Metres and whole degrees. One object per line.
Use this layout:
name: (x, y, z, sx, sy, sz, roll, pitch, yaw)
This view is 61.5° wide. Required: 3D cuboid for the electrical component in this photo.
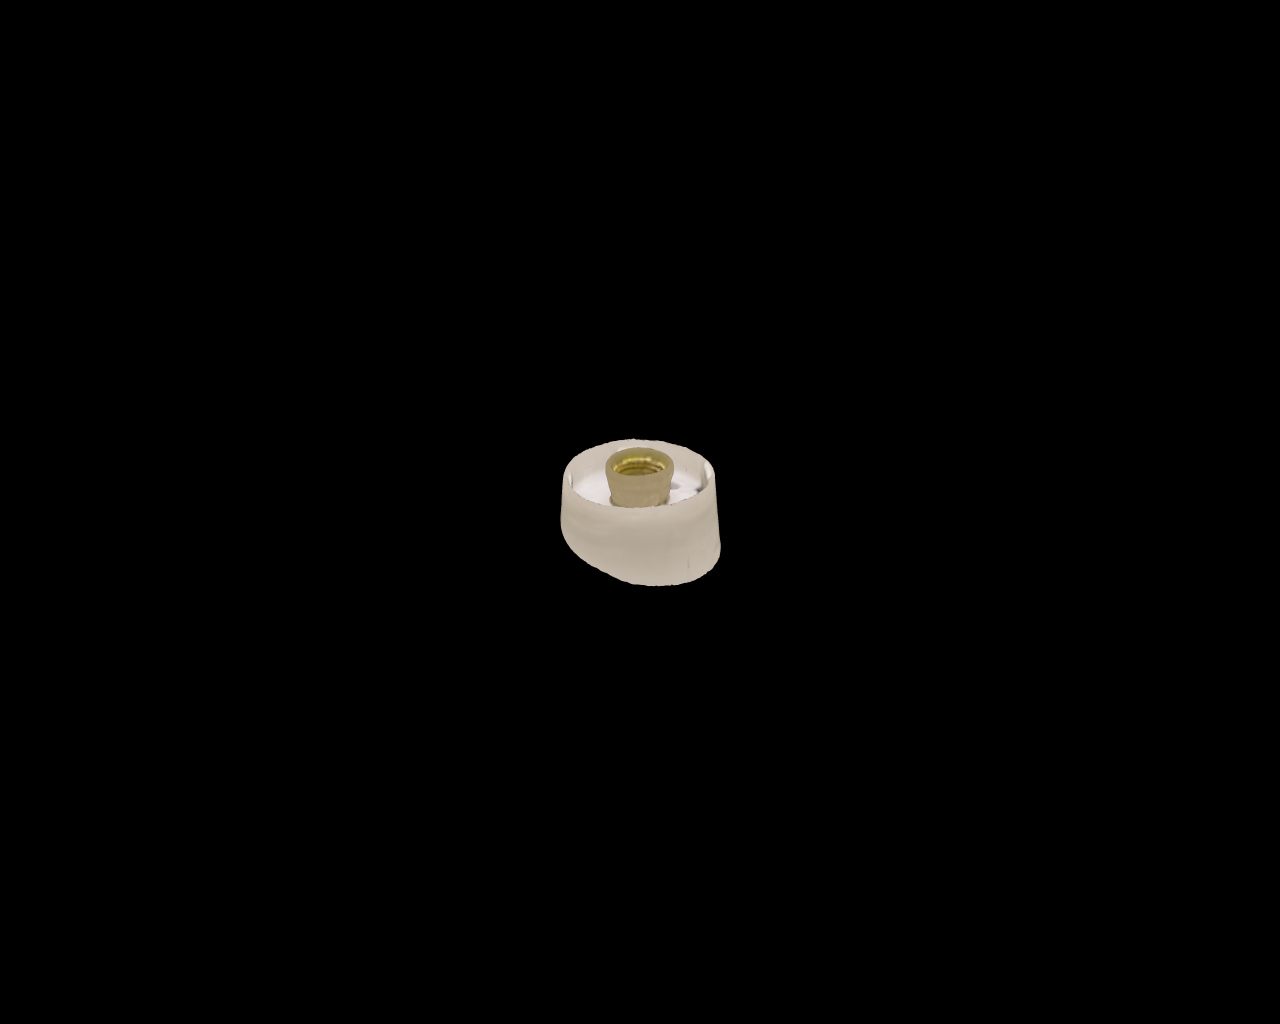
electrical component: (0.001, -0.003, 0.650, 0.099, 0.064, 0.099, 0, 30, 0)
